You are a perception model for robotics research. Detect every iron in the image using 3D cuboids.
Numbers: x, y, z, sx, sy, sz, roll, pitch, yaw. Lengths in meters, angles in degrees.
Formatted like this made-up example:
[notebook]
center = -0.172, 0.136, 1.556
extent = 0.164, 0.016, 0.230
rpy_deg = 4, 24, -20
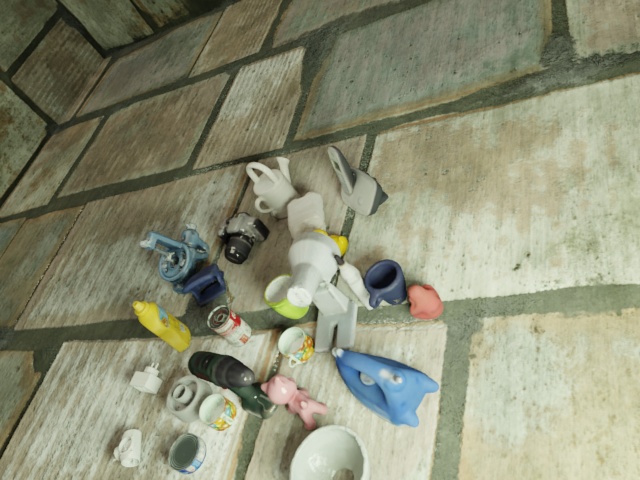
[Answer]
[iron]
center = 0.098, 0.266, 1.144
extent = 0.257, 0.142, 0.119
rpy_deg = 16, 64, 44

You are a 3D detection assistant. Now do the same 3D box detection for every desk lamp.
[desk lamp]
center = 0.001, 0.115, 1.296
extent = 0.117, 0.214, 0.203
rpy_deg = -16, 46, 25

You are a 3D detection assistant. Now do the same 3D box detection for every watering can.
[watering can]
center = -0.142, -0.165, 1.669
extent = 0.100, 0.195, 0.173
rpy_deg = -12, 48, 28

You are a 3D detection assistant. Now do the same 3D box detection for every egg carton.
[egg carton]
center = -0.037, -0.065, 1.598
extent = 0.107, 0.070, 0.150
rpy_deg = -24, 43, 16

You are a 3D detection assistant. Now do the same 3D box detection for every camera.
[camera]
center = -0.244, -0.005, 1.670
extent = 0.142, 0.101, 0.137
rpy_deg = -3, 52, 34

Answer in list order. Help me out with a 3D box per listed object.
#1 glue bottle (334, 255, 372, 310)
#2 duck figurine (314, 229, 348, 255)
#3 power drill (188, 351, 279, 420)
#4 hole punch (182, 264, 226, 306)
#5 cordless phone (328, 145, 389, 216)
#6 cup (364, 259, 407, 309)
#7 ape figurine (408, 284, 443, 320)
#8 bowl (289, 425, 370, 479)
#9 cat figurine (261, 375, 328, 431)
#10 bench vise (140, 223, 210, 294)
[glue bottle]
center = 0.076, 0.087, 1.298
extent = 0.037, 0.174, 0.078
rpy_deg = -35, 41, 5
[duck figurine]
center = 0.014, 0.005, 1.485
extent = 0.104, 0.086, 0.077
rpy_deg = -16, 46, 25
[power drill]
center = -0.177, 0.312, 1.252
extent = 0.228, 0.209, 0.076
rpy_deg = 7, 58, 40
[hole punch]
center = -0.335, 0.118, 1.633
extent = 0.108, 0.091, 0.101
rpy_deg = -31, 41, 10
[cordless phone]
center = 0.087, -0.160, 1.505
extent = 0.094, 0.186, 0.147
rpy_deg = -46, 41, -8
[cup]
center = 0.151, 0.115, 1.278
extent = 0.091, 0.095, 0.118
rpy_deg = 5, 57, 39
[ape figurine]
center = 0.218, 0.126, 1.222
extent = 0.078, 0.092, 0.076
rpy_deg = -44, 41, -6
[bowl]
center = 0.029, 0.443, 1.085
extent = 0.167, 0.075, 0.167
rpy_deg = -20, 44, 21
[cat figurine]
center = -0.062, 0.333, 1.219
extent = 0.127, 0.118, 0.067
rpy_deg = 22, 68, 45
[bench vise]
center = -0.437, 0.026, 1.692
extent = 0.121, 0.220, 0.207
rpy_deg = -22, 44, 19
